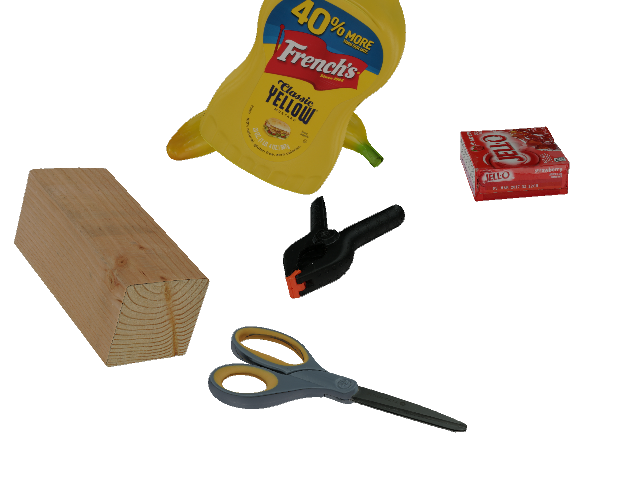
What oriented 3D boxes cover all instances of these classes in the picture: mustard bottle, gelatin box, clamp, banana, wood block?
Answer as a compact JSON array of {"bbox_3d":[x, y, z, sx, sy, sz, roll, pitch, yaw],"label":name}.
[{"bbox_3d":[0.001,-0.125,0.701,0.096,0.192,0.058,30,32,-6],"label":"mustard bottle"},{"bbox_3d":[0.154,-0.063,0.854,0.073,0.030,0.089,-3,25,1],"label":"gelatin box"},{"bbox_3d":[0.020,0.004,1.197,0.120,0.039,0.171,-3,36,28],"label":"clamp"},{"bbox_3d":[-0.041,-0.100,0.940,0.197,0.069,0.037,-1,-42,-19],"label":"banana"},{"bbox_3d":[-0.206,0.019,1.029,0.090,0.091,0.206,-4,35,-41],"label":"wood block"}]

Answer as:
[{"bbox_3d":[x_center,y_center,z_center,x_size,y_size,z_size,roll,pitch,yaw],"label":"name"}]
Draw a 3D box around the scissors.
[{"bbox_3d":[0.000,0.119,0.800,0.202,0.016,0.096,25,40,32],"label":"scissors"}]
